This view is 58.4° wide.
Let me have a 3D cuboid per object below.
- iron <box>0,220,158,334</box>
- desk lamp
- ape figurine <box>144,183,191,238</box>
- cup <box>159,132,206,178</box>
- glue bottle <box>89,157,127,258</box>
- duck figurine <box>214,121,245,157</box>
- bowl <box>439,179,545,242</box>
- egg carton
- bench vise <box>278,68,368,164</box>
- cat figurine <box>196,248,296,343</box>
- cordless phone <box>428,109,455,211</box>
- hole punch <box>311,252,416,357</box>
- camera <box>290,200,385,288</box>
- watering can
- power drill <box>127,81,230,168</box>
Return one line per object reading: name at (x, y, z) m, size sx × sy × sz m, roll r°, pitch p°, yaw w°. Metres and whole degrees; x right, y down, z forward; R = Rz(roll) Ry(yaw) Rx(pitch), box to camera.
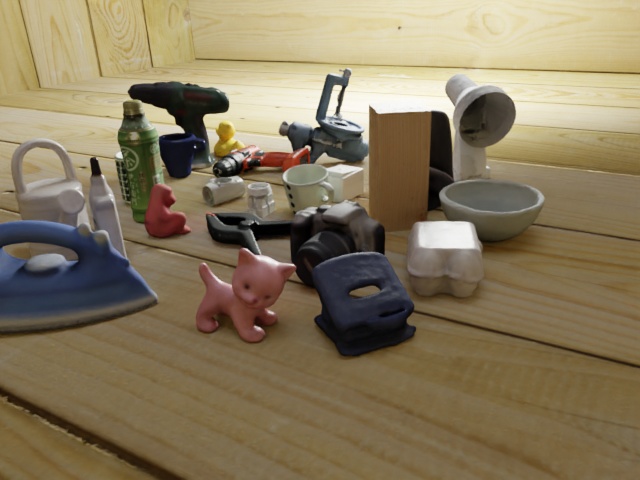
iron at (-0.355, 0.033, 0.757) m, size 0.258 × 0.141 × 0.118 m, roll -5°, pitch 24°, yaw -5°
desk lamp at (0.307, -0.229, 1.192) m, size 0.118 × 0.214 × 0.203 m, roll -7°, pitch 24°, yaw -10°
ape figurine at (-0.273, -0.054, 1.006) m, size 0.076 × 0.092 × 0.077 m, roll -12°, pitch 26°, yaw -20°
cup at (-0.312, -0.191, 1.313) m, size 0.117 × 0.095 × 0.092 m, roll 3°, pitch 25°, yaw 13°
glue bottle at (-0.334, -0.044, 0.889) m, size 0.037 × 0.173 × 0.077 m, roll -16°, pitch 27°, yaw -27°
duck figurine at (-0.236, -0.263, 1.476) m, size 0.078 × 0.086 × 0.104 m, roll -21°, pitch 30°, yaw -35°
bowl at (0.280, -0.042, 0.945) m, size 0.167 × 0.075 × 0.167 m, roll -2°, pitch 24°, yaw 1°
egg carton at (0.177, 0.023, 0.815) m, size 0.107 × 0.069 × 0.150 m, roll 1°, pitch 24°, yaw 8°
bench vise at (0.011, -0.283, 1.334) m, size 0.208 × 0.220 × 0.121 m, roll -10°, pitch 25°, yaw -15°
cat figurine at (-0.094, 0.058, 0.706) m, size 0.127 × 0.118 × 0.067 m, roll 7°, pitch 26°, yaw 21°
cordless phone at (0.196, -0.161, 1.084) m, size 0.094 × 0.185 × 0.147 m, roll -21°, pitch 30°, yaw -35°
hole punch at (0.053, 0.073, 0.689) m, size 0.109 × 0.091 × 0.100 m, roll -12°, pitch 26°, yaw -21°
camera at (0.008, 0.003, 0.839) m, size 0.142 × 0.101 × 0.137 m, roll 12°, pitch 28°, yaw 29°
watering can at (-0.428, -0.067, 0.923) m, size 0.172 × 0.194 × 0.101 m, roll 8°, pitch 26°, yaw 22°
power drill at (-0.323, -0.275, 1.361) m, size 0.230 × 0.208 × 0.075 m, roll -15°, pitch 27°, yaw -25°
